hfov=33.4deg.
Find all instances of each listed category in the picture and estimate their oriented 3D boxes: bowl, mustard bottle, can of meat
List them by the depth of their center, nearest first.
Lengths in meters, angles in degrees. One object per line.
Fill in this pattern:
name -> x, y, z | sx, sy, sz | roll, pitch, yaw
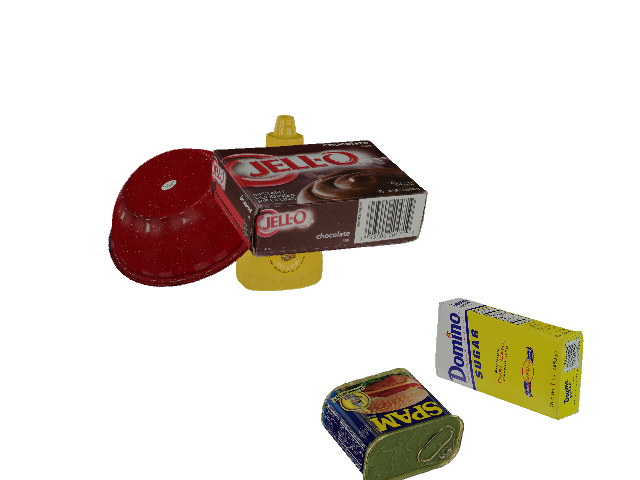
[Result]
can of meat -> 0.062, 0.164, 0.957 | 0.101, 0.057, 0.084 | -11, 33, -27
bowl -> -0.131, -0.035, 0.992 | 0.162, 0.162, 0.055 | 0, -41, 21
mustard bottle -> -0.042, -0.042, 1.176 | 0.096, 0.192, 0.058 | -4, 19, -20

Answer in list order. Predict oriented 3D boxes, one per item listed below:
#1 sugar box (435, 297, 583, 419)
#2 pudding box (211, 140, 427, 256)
sugar box -> 0.207, 0.129, 1.193 | 0.048, 0.093, 0.177 | -10, 16, -43
pudding box -> -0.003, -0.029, 0.668 | 0.113, 0.039, 0.090 | -4, 28, -22
